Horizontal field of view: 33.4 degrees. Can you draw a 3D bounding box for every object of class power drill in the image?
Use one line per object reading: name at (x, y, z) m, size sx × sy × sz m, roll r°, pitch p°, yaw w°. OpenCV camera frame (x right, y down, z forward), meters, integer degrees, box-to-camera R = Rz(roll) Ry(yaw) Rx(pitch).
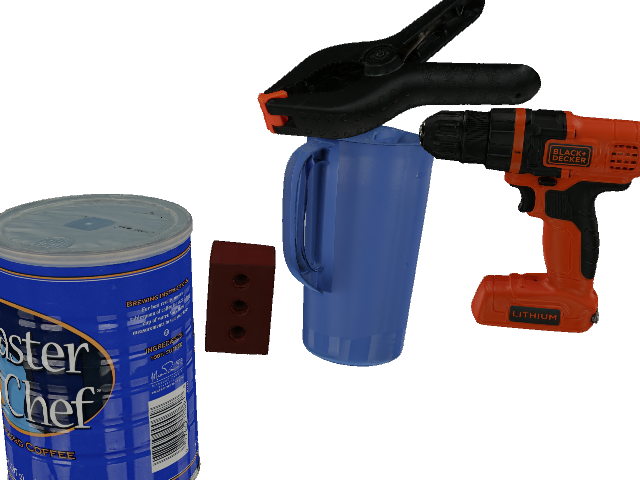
power drill at (0.169, -0.018, 0.881) m, size 0.184 × 0.188 × 0.057 m, roll 6°, pitch 29°, yaw 9°

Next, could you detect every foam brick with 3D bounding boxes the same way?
foam brick at (-0.065, 0.046, 0.861) m, size 0.053 × 0.078 × 0.051 m, roll 3°, pitch 18°, yaw -3°

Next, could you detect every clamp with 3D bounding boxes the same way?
clamp at (0.049, -0.100, 0.669) m, size 0.171 × 0.039 × 0.120 m, roll -25°, pitch 37°, yaw -4°

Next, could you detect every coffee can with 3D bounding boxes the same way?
coffee can at (-0.115, 0.056, 0.551) m, size 0.103 × 0.140 × 0.103 m, roll 0°, pitch 18°, yaw 0°

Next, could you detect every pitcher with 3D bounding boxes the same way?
pitcher at (0.035, 0.003, 1.104) m, size 0.149 × 0.243 × 0.145 m, roll 5°, pitch 14°, yaw 1°
